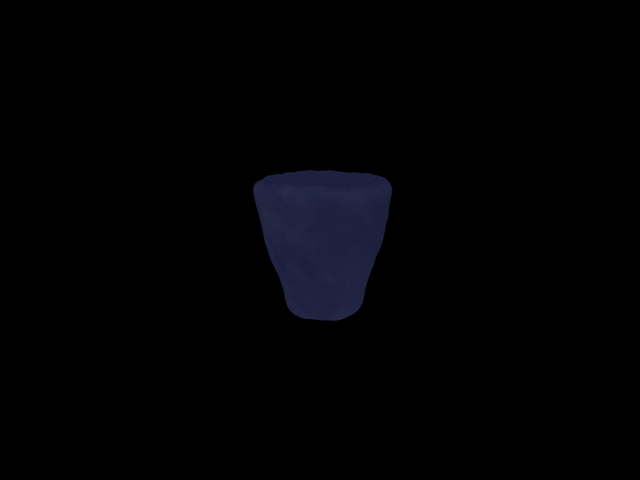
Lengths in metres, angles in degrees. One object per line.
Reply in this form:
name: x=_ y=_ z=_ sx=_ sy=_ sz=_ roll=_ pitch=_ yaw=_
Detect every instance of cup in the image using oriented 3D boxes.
cup: x=0.004 y=0.001 z=0.400 sx=0.091 sy=0.095 sz=0.118 roll=2 pitch=14 yaw=8
